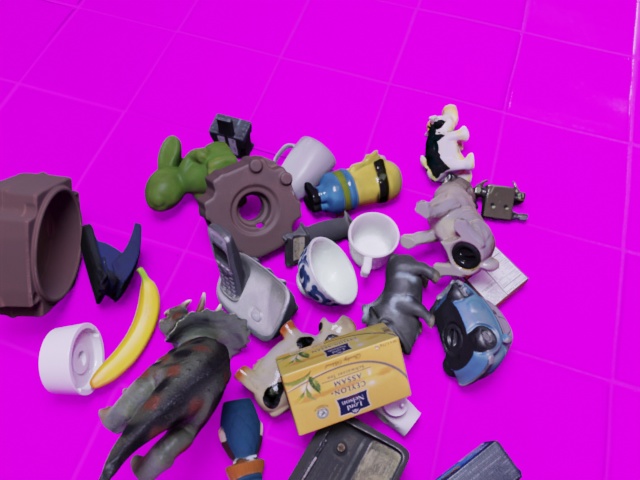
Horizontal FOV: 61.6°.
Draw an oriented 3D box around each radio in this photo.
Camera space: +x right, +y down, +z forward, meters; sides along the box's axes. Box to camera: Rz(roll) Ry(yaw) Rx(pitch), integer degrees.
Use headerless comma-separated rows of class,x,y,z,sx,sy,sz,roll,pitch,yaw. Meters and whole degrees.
radio,0.013,0.361,0.744,0.131,0.073,0.229,30,65,13

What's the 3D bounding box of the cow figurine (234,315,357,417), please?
cow figurine,-0.018,0.189,0.829,0.195,0.085,0.127,-41,71,-17

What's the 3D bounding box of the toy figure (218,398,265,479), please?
toy figure,-0.109,0.310,0.781,0.064,0.057,0.154,-12,68,0

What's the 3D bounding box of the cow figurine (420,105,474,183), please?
cow figurine,0.237,-0.186,1.041,0.098,0.068,0.167,-7,61,3

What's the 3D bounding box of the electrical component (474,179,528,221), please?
electrical component,0.332,-0.075,0.996,0.102,0.045,0.078,2,91,3

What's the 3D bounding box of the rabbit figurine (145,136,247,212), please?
rabbit figurine,-0.239,-0.119,0.967,0.170,0.121,0.159,-22,58,-15

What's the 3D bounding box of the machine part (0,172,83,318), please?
machine part,-0.445,0.005,0.839,0.087,0.201,0.201,3,107,-4

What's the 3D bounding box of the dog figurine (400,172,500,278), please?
dog figurine,0.251,-0.031,0.917,0.172,0.121,0.190,44,45,12

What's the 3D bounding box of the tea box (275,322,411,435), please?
tea box,0.032,0.192,0.756,0.170,0.068,0.098,-18,104,-10

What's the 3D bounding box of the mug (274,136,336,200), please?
mug,-0.042,-0.133,1.003,0.110,0.080,0.107,30,73,18

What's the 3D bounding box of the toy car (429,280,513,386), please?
toy car,0.247,0.146,0.855,0.103,0.109,0.162,5,48,-23

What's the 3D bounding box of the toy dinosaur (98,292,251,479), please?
toy dinosaur,-0.177,0.185,0.716,0.131,0.405,0.192,40,87,-12

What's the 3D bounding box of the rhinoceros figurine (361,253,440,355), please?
rhinoceros figurine,0.124,0.114,0.863,0.112,0.073,0.190,19,76,-6

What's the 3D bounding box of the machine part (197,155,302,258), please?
machine part,-0.117,-0.054,0.915,0.179,0.179,0.056,-30,24,-15

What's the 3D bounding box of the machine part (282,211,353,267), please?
machine part,-0.002,-0.003,0.942,0.139,0.084,0.039,-22,40,-21

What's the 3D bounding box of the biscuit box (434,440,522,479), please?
biscuit box,0.185,0.363,0.752,0.203,0.059,0.063,-30,73,-15

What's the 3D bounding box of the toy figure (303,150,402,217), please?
toy figure,0.063,-0.093,0.982,0.180,0.082,0.089,-21,76,-16

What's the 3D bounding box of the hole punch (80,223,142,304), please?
hole punch,-0.337,0.038,0.886,0.092,0.142,0.116,-8,71,-33

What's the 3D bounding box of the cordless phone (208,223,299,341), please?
cordless phone,-0.108,0.058,0.833,0.147,0.184,0.089,35,62,30

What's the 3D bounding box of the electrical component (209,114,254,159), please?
electrical component,-0.170,-0.205,1.015,0.075,0.119,0.048,14,63,9
